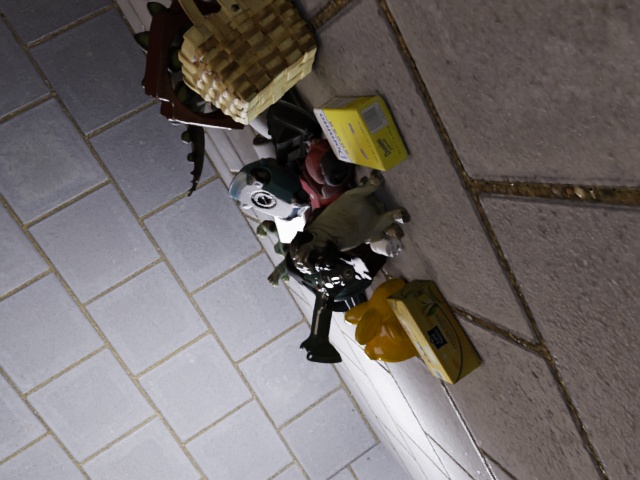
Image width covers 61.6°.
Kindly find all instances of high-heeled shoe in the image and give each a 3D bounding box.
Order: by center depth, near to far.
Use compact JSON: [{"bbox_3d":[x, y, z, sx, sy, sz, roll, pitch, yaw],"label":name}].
[{"bbox_3d":[0.014,0.107,1.417,0.248,0.086,0.145,26,-161,-42],"label":"high-heeled shoe"}]

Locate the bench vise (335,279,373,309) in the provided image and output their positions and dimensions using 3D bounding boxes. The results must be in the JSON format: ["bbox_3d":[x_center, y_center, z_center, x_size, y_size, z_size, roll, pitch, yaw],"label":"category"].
[{"bbox_3d":[0.060,0.101,1.273,0.240,0.129,0.224,66,170,-19],"label":"bench vise"}]

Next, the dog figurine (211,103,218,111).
[{"bbox_3d":[-0.224,-0.387,1.200,0.219,0.191,0.108,30,-165,-15],"label":"dog figurine"}]

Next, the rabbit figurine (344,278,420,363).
[{"bbox_3d":[0.133,0.152,1.075,0.122,0.162,0.173,-117,20,-54],"label":"rabbit figurine"}]

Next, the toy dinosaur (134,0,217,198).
[{"bbox_3d":[-0.256,-0.325,1.041,0.105,0.198,0.470,-5,101,30],"label":"toy dinosaur"}]

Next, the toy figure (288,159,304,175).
[{"bbox_3d":[-0.065,-0.189,1.159,0.154,0.064,0.058,90,-176,-62],"label":"toy figure"}]

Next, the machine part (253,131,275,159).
[{"bbox_3d":[-0.092,-0.174,1.269,0.079,0.079,0.242,43,161,54],"label":"machine part"}]

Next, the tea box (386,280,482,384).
[{"bbox_3d":[0.197,0.157,0.943,0.169,0.068,0.098,60,169,-4],"label":"tea box"}]

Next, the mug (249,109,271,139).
[{"bbox_3d":[-0.125,-0.267,1.143,0.107,0.081,0.109,52,157,-10],"label":"mug"}]

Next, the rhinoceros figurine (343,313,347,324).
[{"bbox_3d":[0.054,0.157,1.563,0.191,0.073,0.112,46,166,45],"label":"rhinoceros figurine"}]

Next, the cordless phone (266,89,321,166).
[{"bbox_3d":[-0.071,-0.249,1.020,0.146,0.089,0.184,103,145,-76],"label":"cordless phone"}]

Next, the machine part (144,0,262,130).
[{"bbox_3d":[-0.193,-0.300,0.933,0.087,0.201,0.201,31,115,52],"label":"machine part"}]

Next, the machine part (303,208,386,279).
[{"bbox_3d":[0.047,0.009,1.073,0.179,0.056,0.179,34,167,9],"label":"machine part"}]

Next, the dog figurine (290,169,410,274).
[{"bbox_3d":[0.030,-0.011,0.887,0.121,0.190,0.172,55,170,16],"label":"dog figurine"}]

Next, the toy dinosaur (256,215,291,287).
[{"bbox_3d":[-0.073,0.005,1.558,0.131,0.192,0.405,26,-144,-53],"label":"toy dinosaur"}]

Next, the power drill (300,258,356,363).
[{"bbox_3d":[0.012,0.134,1.064,0.232,0.086,0.207,-160,70,-74],"label":"power drill"}]

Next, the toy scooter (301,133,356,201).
[{"bbox_3d":[0.010,-0.130,0.958,0.135,0.075,0.183,51,172,30],"label":"toy scooter"}]

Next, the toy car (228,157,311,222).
[{"bbox_3d":[-0.094,-0.112,1.075,0.161,0.103,0.109,20,146,-15],"label":"toy car"}]
